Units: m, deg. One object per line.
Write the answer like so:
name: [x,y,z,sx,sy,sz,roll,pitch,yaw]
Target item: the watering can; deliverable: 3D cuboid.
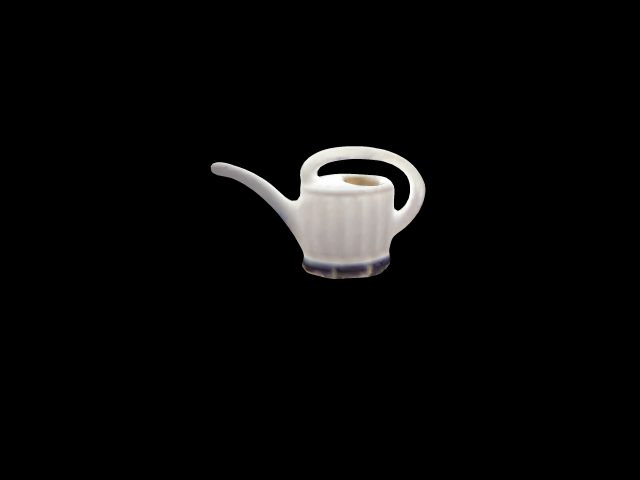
watering can: [0.003,-0.043,0.850,0.348,0.221,0.105,-3,19,-7]
